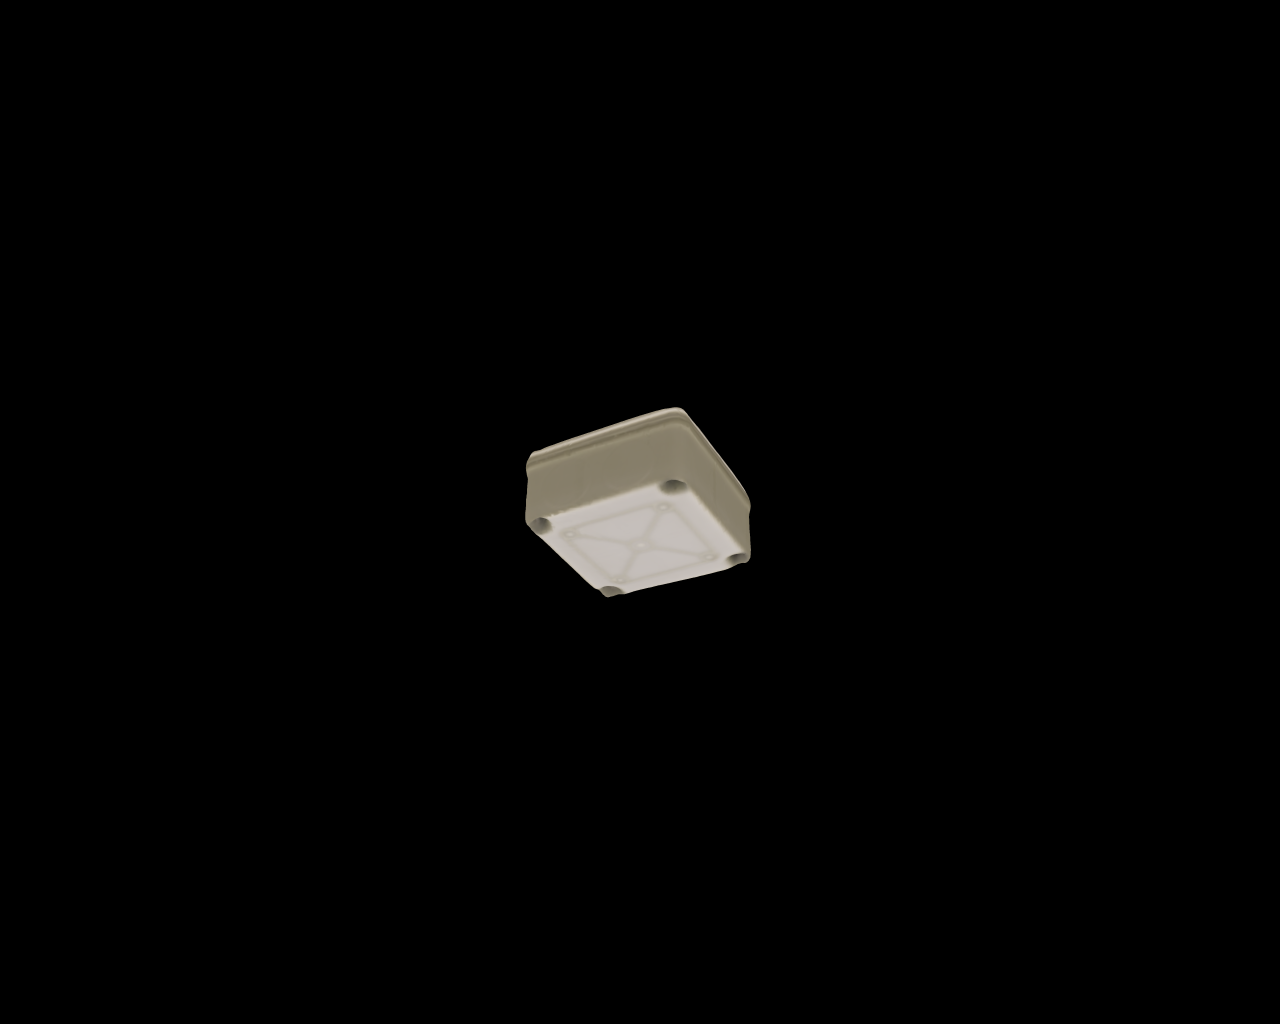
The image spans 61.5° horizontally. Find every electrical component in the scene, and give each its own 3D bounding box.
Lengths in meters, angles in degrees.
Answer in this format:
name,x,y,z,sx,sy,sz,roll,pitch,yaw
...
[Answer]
name,x,y,z,sx,sy,sz,roll,pitch,yaw
electrical component,0.001,-0.003,0.650,0.108,0.056,0.108,-16,-37,22
